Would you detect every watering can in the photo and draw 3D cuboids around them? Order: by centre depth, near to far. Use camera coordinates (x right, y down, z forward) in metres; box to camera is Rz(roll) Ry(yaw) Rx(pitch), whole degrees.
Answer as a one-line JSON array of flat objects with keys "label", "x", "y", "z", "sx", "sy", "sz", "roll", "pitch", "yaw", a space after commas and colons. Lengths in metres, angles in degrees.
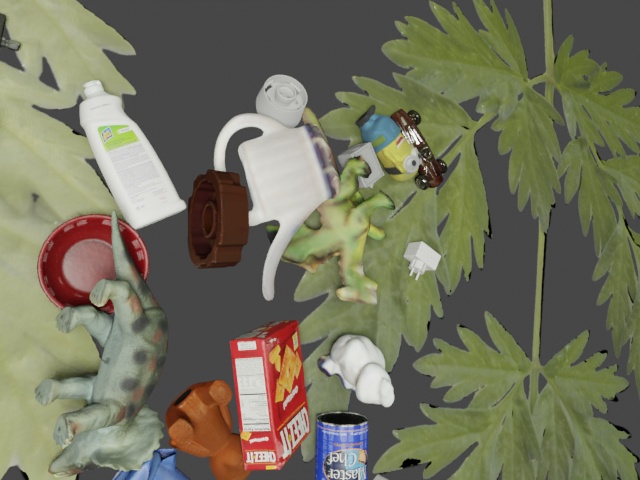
[{"label": "watering can", "x": -0.066, "y": -0.082, "z": 0.962, "sx": 0.225, "sy": 0.103, "sz": 0.349, "roll": -18, "pitch": 85, "yaw": -5}]

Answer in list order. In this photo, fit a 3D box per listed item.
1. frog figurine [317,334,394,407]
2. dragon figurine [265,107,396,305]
[{"label": "frog figurine", "x": 0.091, "y": 0.251, "z": 1.005, "sx": 0.124, "sy": 0.158, "sz": 0.136, "roll": -39, "pitch": 105, "yaw": -29}, {"label": "dragon figurine", "x": 0.003, "y": -0.052, "z": 1.033, "sx": 0.245, "sy": 0.120, "sz": 0.411, "roll": -35, "pitch": 85, "yaw": -23}]
